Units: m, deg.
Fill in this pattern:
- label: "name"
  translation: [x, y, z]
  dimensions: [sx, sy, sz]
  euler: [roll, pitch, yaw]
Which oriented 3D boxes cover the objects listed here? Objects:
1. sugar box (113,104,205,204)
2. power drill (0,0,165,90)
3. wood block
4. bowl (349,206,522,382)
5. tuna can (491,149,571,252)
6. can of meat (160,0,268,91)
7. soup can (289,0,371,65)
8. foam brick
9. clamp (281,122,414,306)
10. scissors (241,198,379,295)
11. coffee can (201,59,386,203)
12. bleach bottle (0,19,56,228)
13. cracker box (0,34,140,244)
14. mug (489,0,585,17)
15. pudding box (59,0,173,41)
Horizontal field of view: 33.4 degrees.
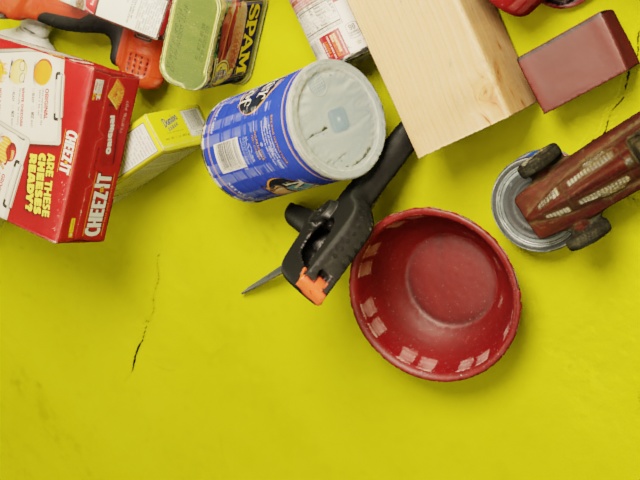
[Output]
- label: "sugar box"
  translation: [-0.199, -0.073, 1.066]
  dimensions: [0.176, 0.093, 0.048]
  euler: [-26, 89, 29]
- label: "power drill"
  translation: [-0.214, -0.256, 1.027]
  dimensions: [0.188, 0.057, 0.184]
  euler: [20, 106, 9]
- label: "wood block"
  translation: [0.091, -0.186, 0.890]
  dimensions: [0.091, 0.090, 0.206]
  euler: [-24, 93, 30]
- label: "bowl"
  translation: [0.109, 0.044, 0.963]
  dimensions: [0.162, 0.055, 0.162]
  euler: [7, 107, 25]
- label: "tuna can"
  translation: [0.191, -0.033, 0.913]
  dimensions: [0.086, 0.033, 0.086]
  euler: [7, 107, 25]
- label: "can of meat"
  translation: [-0.099, -0.191, 0.988]
  dimensions: [0.057, 0.083, 0.102]
  euler: [23, 113, 19]
- label: "soup can"
  translation: [0.012, -0.205, 0.938]
  dimensions: [0.069, 0.068, 0.102]
  euler: [-24, 93, 30]
- label: "foam brick"
  translation: [0.210, -0.145, 0.863]
  dimensions: [0.078, 0.052, 0.051]
  euler: [-28, 90, 31]
- label: "clamp"
  translation: [0.020, -0.021, 0.919]
  dimensions: [0.165, 0.210, 0.036]
  euler: [-39, 108, 24]
- label: "scissors"
  translation: [-0.007, 0.001, 1.024]
  dimensions: [0.016, 0.096, 0.202]
  euler: [40, 152, -19]
- label: "coffee can"
  translation: [-0.025, -0.093, 0.941]
  dimensions: [0.141, 0.102, 0.103]
  euler: [-11, 99, 52]
- label: "bleach bottle"
  translation: [-0.348, -0.134, 1.144]
  dimensions: [0.103, 0.068, 0.251]
  euler: [36, 114, 18]
- label: "cracker box"
  translation: [-0.282, -0.104, 1.021]
  dimensions: [0.214, 0.072, 0.164]
  euler: [20, 102, 32]
- label: "mug"
  translation: [0.172, -0.227, 0.847]
  dimensions: [0.117, 0.093, 0.082]
  euler: [29, 128, -24]
- label: "pudding box"
  translation: [-0.179, -0.243, 0.974]
  dimensions: [0.113, 0.039, 0.090]
  euler: [22, 102, 4]
